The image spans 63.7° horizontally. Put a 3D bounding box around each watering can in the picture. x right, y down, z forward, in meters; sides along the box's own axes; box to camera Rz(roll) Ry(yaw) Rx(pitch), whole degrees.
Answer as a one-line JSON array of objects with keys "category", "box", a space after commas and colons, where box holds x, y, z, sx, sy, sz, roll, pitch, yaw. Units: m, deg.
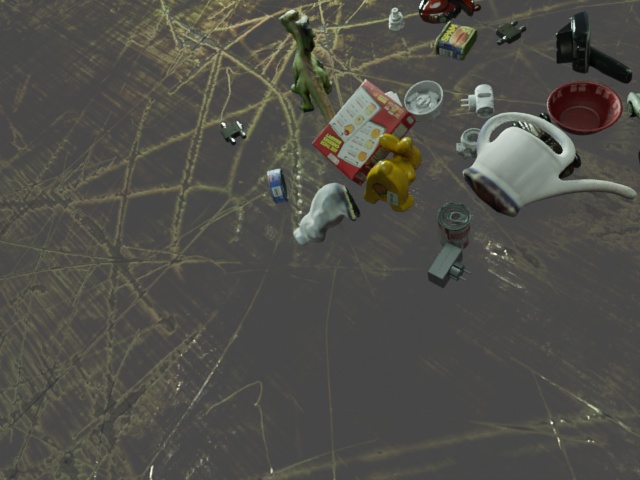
[{"category": "watering can", "box": [0.463, -0.139, 1.112, 0.223, 0.103, 0.353, -45, 57, 6]}]

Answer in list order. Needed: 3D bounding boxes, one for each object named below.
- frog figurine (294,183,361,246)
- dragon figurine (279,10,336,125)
[{"category": "frog figurine", "box": [0.004, -0.061, 1.211, 0.159, 0.121, 0.140, -22, 23, 12]}, {"category": "dragon figurine", "box": [-0.031, -0.488, 1.414, 0.122, 0.237, 0.419, -22, 54, -4]}]
